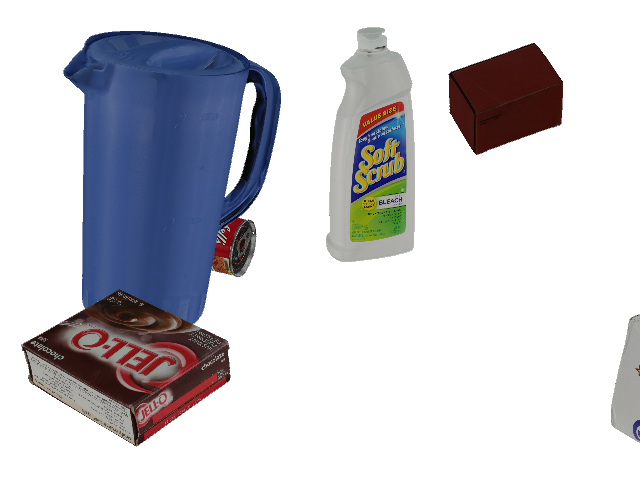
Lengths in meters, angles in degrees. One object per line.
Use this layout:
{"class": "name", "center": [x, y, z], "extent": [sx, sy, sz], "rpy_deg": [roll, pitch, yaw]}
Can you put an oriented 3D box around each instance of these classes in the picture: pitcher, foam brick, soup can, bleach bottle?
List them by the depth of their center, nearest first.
{"class": "foam brick", "center": [0.150, -0.115, 0.863], "extent": [0.078, 0.051, 0.053], "rpy_deg": [-19, -36, -6]}
{"class": "pitcher", "center": [-0.130, -0.048, 0.906], "extent": [0.149, 0.243, 0.145], "rpy_deg": [13, 23, 9]}
{"class": "bleach bottle", "center": [0.052, -0.105, 1.168], "extent": [0.102, 0.251, 0.068], "rpy_deg": [-8, 25, -11]}
{"class": "soup can", "center": [-0.135, -0.001, 1.247], "extent": [0.102, 0.068, 0.068], "rpy_deg": [13, 4, 18]}

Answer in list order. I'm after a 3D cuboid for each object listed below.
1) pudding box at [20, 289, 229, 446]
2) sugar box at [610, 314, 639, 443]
{"class": "pudding box", "center": [-0.131, 0.083, 0.725], "extent": [0.114, 0.039, 0.089], "rpy_deg": [19, 34, 34]}
{"class": "sugar box", "center": [0.281, 0.123, 0.718], "extent": [0.048, 0.093, 0.176], "rpy_deg": [-15, 29, -37]}
